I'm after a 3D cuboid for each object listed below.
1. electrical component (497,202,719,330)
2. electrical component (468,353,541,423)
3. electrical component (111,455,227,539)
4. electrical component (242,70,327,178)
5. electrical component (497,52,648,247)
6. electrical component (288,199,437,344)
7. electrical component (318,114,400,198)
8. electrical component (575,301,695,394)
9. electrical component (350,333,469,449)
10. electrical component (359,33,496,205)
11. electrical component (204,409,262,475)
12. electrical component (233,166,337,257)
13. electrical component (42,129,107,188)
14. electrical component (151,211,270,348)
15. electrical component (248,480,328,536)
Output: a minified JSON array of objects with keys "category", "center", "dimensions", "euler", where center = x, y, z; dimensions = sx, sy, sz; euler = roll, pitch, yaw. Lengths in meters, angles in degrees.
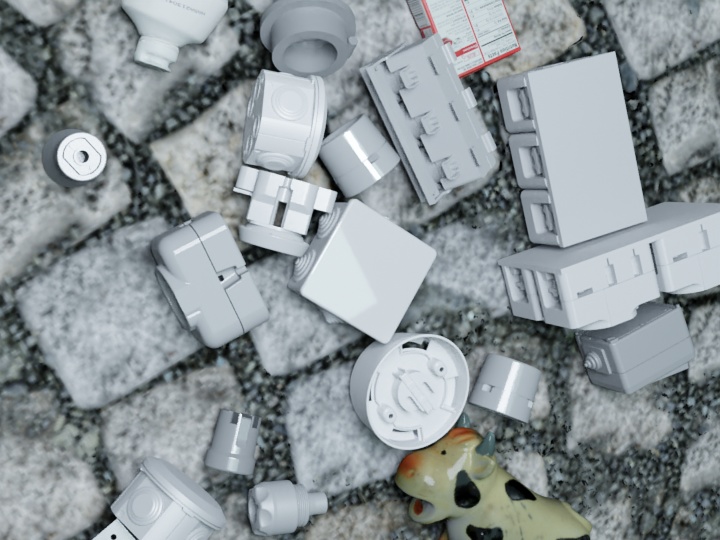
[{"category":"electrical component","center":[0.232,-0.004,0.943],"dimensions":[0.186,0.105,0.060],"euler":[-19,101,-19]},{"category":"electrical component","center":[0.128,0.103,0.939],"dimensions":[0.055,0.055,0.047],"euler":[23,83,-21]},{"category":"electrical component","center":[-0.146,0.184,0.825],"dimensions":[0.080,0.080,0.051],"euler":[42,82,-19]},{"category":"electrical component","center":[-0.059,-0.114,0.835],"dimensions":[0.051,0.080,0.080],"euler":[9,91,-16]},{"category":"electrical component","center":[0.183,-0.105,0.939],"dimensions":[0.089,0.062,0.150],"euler":[-17,100,-19]},{"category":"electrical component","center":[0.000,0.000,0.883],"dimensions":[0.100,0.048,0.099],"euler":[32,83,-20]},{"category":"electrical component","center":[-0.003,-0.093,0.872],"dimensions":[0.055,0.055,0.047],"euler":[-40,103,-14]},{"category":"electrical component","center":[0.246,0.074,0.978],"dimensions":[0.096,0.062,0.061],"euler":[-25,103,-18]},{"category":"electrical component","center":[0.042,0.099,0.899],"dimensions":[0.099,0.064,0.099],"euler":[-2,95,-21]},{"category":"electrical component","center":[0.059,-0.126,0.881],"dimensions":[0.121,0.063,0.078],"euler":[64,32,-14]},{"category":"electrical component","center":[-0.100,0.137,0.861],"dimensions":[0.040,0.040,0.046],"euler":[16,82,-22]},{"category":"electrical component","center":[-0.063,-0.044,0.849],"dimensions":[0.078,0.058,0.057],"euler":[15,91,-3]},{"category":"electrical component","center":[-0.207,-0.082,0.786],"dimensions":[0.044,0.065,0.044],"euler":[-2,95,-21]},{"category":"electrical component","center":[-0.120,0.009,0.834],"dimensions":[0.059,0.054,0.095],"euler":[-29,104,-17]},{"category":"electrical component","center":[-0.058,0.193,0.879],"dimensions":[0.062,0.043,0.043],"euler":[-1,95,-23]}]
